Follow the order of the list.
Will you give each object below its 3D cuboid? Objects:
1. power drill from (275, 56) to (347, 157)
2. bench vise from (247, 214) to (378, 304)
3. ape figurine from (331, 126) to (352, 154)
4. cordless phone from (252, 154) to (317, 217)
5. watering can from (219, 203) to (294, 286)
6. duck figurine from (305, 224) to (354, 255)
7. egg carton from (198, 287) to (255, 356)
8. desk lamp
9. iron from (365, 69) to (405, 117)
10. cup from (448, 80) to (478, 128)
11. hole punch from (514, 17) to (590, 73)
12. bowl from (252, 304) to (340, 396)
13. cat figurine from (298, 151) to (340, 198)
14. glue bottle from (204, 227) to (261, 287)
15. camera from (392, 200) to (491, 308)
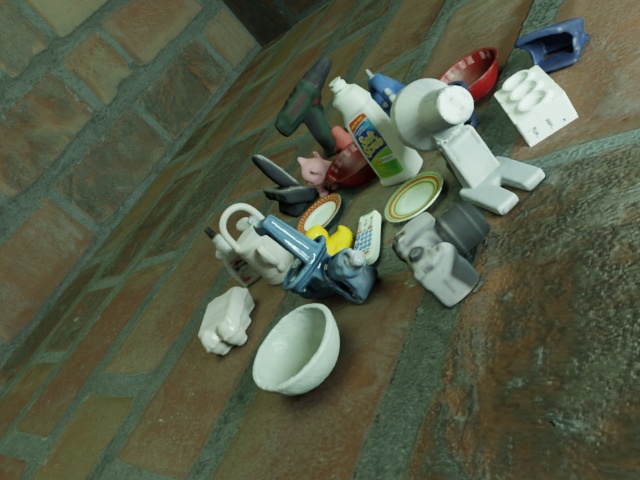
[{"bbox_3d":[-0.001,-0.340,1.534,0.230,0.209,0.075,-46,26,-4],"label":"power drill"},{"bbox_3d":[-0.013,0.017,1.001,0.207,0.220,0.121,-24,32,35],"label":"bench vise"},{"bbox_3d":[0.064,-0.251,1.442,0.077,0.092,0.076,-31,29,25],"label":"ape figurine"},{"bbox_3d":[-0.109,-0.154,1.439,0.094,0.185,0.147,-52,27,-16],"label":"cordless phone"},{"bbox_3d":[-0.141,0.001,1.242,0.172,0.194,0.101,2,52,56],"label":"watering can"},{"bbox_3d":[0.010,0.004,1.143,0.104,0.086,0.077,-47,26,-6],"label":"duck figurine"},{"bbox_3d":[-0.196,0.170,1.213,0.107,0.069,0.150,-32,28,23],"label":"egg carton"},{"bbox_3d":[0.228,-0.167,0.936,0.118,0.214,0.202,-45,26,-2],"label":"desk lamp"},{"bbox_3d":[0.172,-0.322,1.334,0.118,0.142,0.258,-39,26,10],"label":"iron"},{"bbox_3d":[0.267,-0.244,1.134,0.091,0.095,0.118,-17,37,43],"label":"cup"},{"bbox_3d":[0.441,-0.384,1.095,0.108,0.091,0.101,-5,46,53],"label":"hole punch"},{"bbox_3d":[-0.025,0.189,0.930,0.167,0.075,0.167,-34,27,21],"label":"bowl"},{"bbox_3d":[-0.005,-0.170,1.391,0.067,0.118,0.128,-30,29,27],"label":"cat figurine"},{"bbox_3d":[-0.201,0.031,1.308,0.078,0.173,0.037,-39,26,9],"label":"glue bottle"},{"bbox_3d":[0.189,0.004,0.867,0.137,0.101,0.143,-40,26,8],"label":"camera"}]
